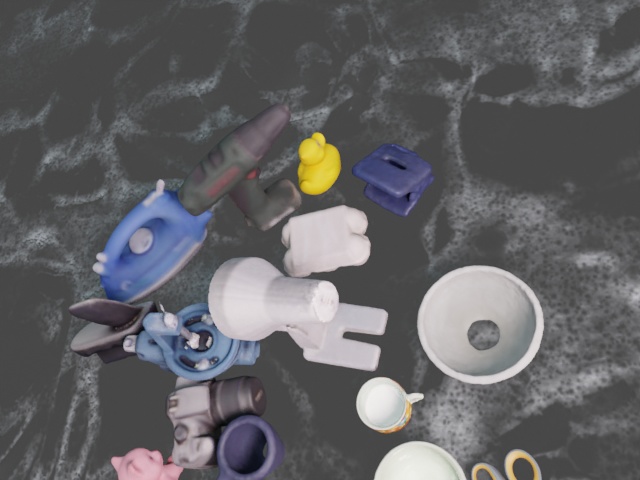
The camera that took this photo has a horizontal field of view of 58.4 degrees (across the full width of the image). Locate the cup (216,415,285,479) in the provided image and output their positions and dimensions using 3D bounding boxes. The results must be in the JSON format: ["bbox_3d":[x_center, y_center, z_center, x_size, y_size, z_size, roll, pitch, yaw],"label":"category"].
[{"bbox_3d":[-0.097,0.318,0.833,0.091,0.095,0.118,33,82,29],"label":"cup"}]

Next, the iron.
[{"bbox_3d":[-0.323,0.008,1.027,0.118,0.142,0.258,38,85,30],"label":"iron"}]

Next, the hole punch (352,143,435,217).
[{"bbox_3d":[0.120,-0.111,0.941,0.108,0.091,0.101,32,82,29],"label":"hole punch"}]

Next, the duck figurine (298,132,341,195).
[{"bbox_3d":[-0.012,-0.138,1.006,0.077,0.086,0.105,14,73,25],"label":"duck figurine"}]

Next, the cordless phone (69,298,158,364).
[{"bbox_3d":[-0.374,0.138,0.964,0.147,0.185,0.094,-22,62,11],"label":"cordless phone"}]

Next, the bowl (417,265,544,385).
[{"bbox_3d":[0.225,0.124,0.807,0.167,0.075,0.167,-8,65,18],"label":"bowl"}]

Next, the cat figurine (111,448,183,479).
[{"bbox_3d":[-0.251,0.363,0.858,0.067,0.118,0.127,-46,60,-3],"label":"cat figurine"}]

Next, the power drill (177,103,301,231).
[{"bbox_3d":[-0.113,-0.106,0.959,0.229,0.209,0.075,-36,60,3],"label":"power drill"}]

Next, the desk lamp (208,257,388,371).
[{"bbox_3d":[-0.028,0.104,0.832,0.202,0.214,0.118,4,69,23],"label":"desk lamp"}]

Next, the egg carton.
[{"bbox_3d":[0.009,0.003,0.945,0.150,0.070,0.107,-14,63,15],"label":"egg carton"}]

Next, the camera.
[{"bbox_3d":[-0.157,0.266,0.875,0.136,0.101,0.143,-15,63,14],"label":"camera"}]

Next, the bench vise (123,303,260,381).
[{"bbox_3d":[-0.223,0.162,0.876,0.207,0.220,0.121,-22,62,11],"label":"bench vise"}]
